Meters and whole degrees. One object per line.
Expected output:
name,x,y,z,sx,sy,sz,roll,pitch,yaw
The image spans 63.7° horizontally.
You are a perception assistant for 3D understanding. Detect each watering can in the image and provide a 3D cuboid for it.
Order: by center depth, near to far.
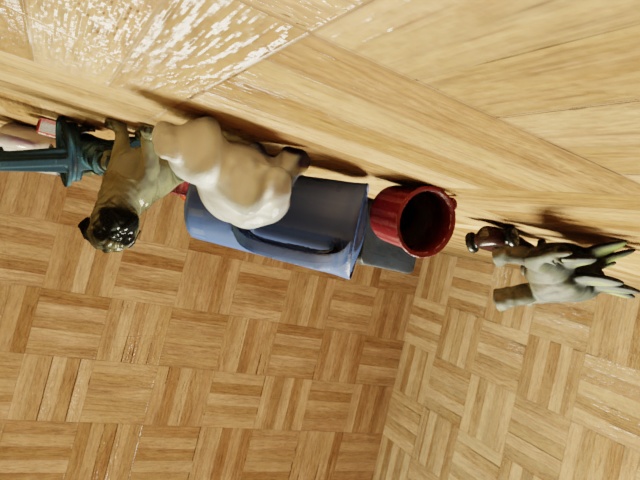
watering can,-0.698,-0.220,1.264,0.224,0.104,0.348,13,180,-15

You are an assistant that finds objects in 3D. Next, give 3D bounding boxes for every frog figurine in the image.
frog figurine,-0.109,-0.071,0.573,0.139,0.121,0.160,35,-157,32
